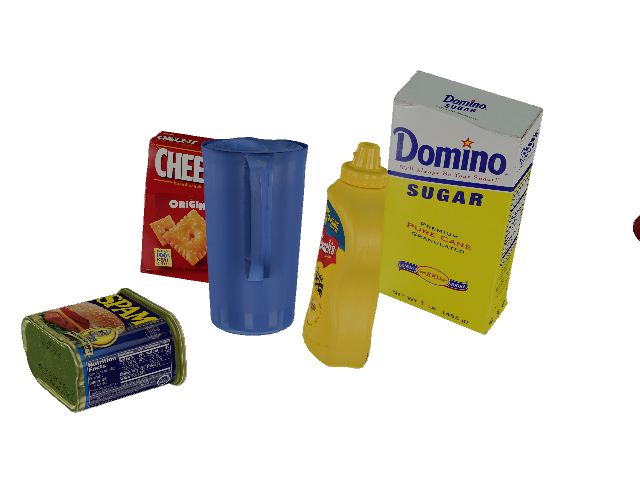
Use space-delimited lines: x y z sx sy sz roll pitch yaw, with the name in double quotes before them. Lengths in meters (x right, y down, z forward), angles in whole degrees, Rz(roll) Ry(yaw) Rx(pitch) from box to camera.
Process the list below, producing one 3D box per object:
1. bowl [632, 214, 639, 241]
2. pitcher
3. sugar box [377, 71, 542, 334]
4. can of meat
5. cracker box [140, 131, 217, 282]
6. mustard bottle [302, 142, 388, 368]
"bowl" 0.417 0.015 1.149 0.162 0.055 0.162 -1 25 0
"pitcher" -0.084 -0.006 1.342 0.145 0.243 0.148 11 16 36
"sugar box" 0.092 -0.023 0.745 0.093 0.176 0.048 21 46 22
"can of meat" -0.160 0.079 0.780 0.083 0.057 0.102 -14 22 -35
"cracker box" -0.182 -0.045 1.621 0.164 0.214 0.072 9 19 7
"mustard bottle" 0.027 0.008 0.933 0.058 0.192 0.096 6 19 -12
